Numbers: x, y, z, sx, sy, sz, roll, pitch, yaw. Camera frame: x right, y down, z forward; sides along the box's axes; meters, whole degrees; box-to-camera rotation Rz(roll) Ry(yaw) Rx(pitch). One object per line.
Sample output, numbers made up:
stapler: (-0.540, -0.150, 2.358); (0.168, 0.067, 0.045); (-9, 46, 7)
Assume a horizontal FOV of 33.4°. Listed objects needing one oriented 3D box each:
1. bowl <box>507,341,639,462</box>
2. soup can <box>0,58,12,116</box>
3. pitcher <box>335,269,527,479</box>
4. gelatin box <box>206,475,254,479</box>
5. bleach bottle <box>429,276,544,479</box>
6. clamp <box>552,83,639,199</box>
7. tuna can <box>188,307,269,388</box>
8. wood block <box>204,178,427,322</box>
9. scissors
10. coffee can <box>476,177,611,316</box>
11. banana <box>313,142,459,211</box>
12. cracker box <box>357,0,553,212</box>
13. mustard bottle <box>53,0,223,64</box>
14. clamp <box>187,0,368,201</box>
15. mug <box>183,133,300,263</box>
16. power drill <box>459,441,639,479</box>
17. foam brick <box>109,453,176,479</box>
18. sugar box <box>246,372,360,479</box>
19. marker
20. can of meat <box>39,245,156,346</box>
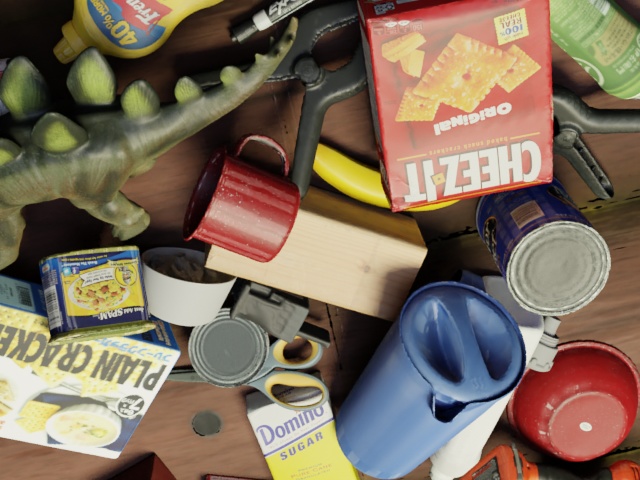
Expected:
bowl: (0.301, 0.199, 1.230); (0.162, 0.055, 0.162); (-1, 114, -3)
soup can: (-0.336, -0.133, 1.020); (0.102, 0.068, 0.068); (-10, 115, -1)
pitcher: (0.106, 0.149, 1.117); (0.149, 0.145, 0.243); (-19, 156, -31)
gelatin box: (-0.097, 0.320, 1.266); (0.089, 0.030, 0.073); (7, 113, -8)
bleach bottle: (0.173, 0.169, 1.193); (0.068, 0.102, 0.251); (13, 121, -8)
clamp: (0.254, -0.105, 1.088); (0.171, 0.039, 0.120); (18, 130, 3)
tuna can: (-0.098, 0.115, 1.154); (0.086, 0.034, 0.086); (0, 91, 2)
wood block: (-0.007, 0.002, 1.096); (0.206, 0.090, 0.091); (17, 111, -12)
scissors: (-0.083, 0.133, 1.184); (0.202, 0.016, 0.096); (15, 81, 9)
coffee can: (0.223, 0.000, 1.085); (0.102, 0.140, 0.103); (-2, 115, -4)
banana: (0.078, -0.065, 1.104); (0.197, 0.037, 0.069); (2, 100, -6)
cracker box: (0.129, -0.140, 0.993); (0.164, 0.072, 0.214); (-10, 127, 0)
mustard bottle: (-0.170, -0.226, 0.996); (0.192, 0.058, 0.096); (-34, 112, 11)
clamp: (-0.008, -0.149, 1.032); (0.210, 0.036, 0.164); (-37, 89, 1)
mug: (-0.067, -0.040, 0.982); (0.081, 0.093, 0.117); (22, 83, -18)
power drill: (0.257, 0.301, 1.239); (0.187, 0.057, 0.185); (14, 135, -23)
foam brick: (-0.209, 0.297, 1.235); (0.078, 0.051, 0.053); (-31, 113, 9)
sugar box: (-0.014, 0.245, 1.230); (0.093, 0.048, 0.176); (-19, 116, 4)
marker: (-0.034, -0.225, 1.029); (0.121, 0.020, 0.020); (-30, 113, 9)
can of meat: (-0.219, 0.053, 1.043); (0.101, 0.058, 0.084); (-6, 80, -33)
